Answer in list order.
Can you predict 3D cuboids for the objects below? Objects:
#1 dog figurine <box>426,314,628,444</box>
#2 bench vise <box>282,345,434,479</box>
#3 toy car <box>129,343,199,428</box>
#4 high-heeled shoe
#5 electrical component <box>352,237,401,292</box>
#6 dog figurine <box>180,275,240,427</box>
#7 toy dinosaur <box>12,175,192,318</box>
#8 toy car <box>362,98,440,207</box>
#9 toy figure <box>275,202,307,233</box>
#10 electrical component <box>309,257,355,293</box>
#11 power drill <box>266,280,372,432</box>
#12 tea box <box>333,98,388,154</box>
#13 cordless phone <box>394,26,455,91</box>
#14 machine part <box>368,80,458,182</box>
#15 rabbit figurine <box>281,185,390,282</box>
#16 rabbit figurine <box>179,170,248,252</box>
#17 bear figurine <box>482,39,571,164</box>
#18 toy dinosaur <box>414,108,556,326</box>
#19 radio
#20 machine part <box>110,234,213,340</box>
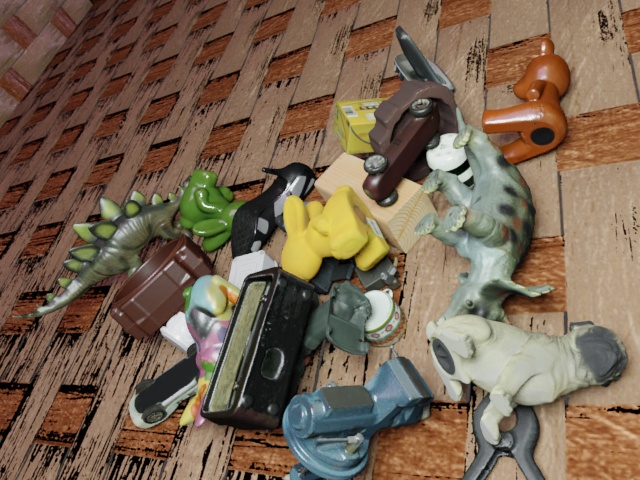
[{"bbox_3d":[0.249,0.130,0.658,0.190,0.121,0.172,-23,60,-18],"label":"dog figurine"},{"bbox_3d":[0.032,0.252,0.703,0.129,0.223,0.240,49,122,31],"label":"bench vise"},{"bbox_3d":[-0.252,0.255,0.958,0.202,0.056,0.074,-36,49,0],"label":"toy car"},{"bbox_3d":[-0.093,-0.046,1.115,0.086,0.145,0.248,29,103,44],"label":"high-heeled shoe"},{"bbox_3d":[0.096,0.044,0.901,0.078,0.045,0.102,-28,44,10],"label":"electrical component"},{"bbox_3d":[-0.175,0.190,0.872,0.108,0.191,0.219,-23,33,50],"label":"dog figurine"},{"bbox_3d":[-0.447,0.020,1.186,0.105,0.198,0.471,22,68,47],"label":"toy dinosaur"},{"bbox_3d":[0.133,-0.145,0.872,0.053,0.089,0.202,20,64,38],"label":"toy car"},{"bbox_3d":[-0.002,-0.026,1.004,0.180,0.089,0.082,9,73,49],"label":"toy figure"},{"bbox_3d":[0.000,0.054,0.940,0.119,0.047,0.075,-9,50,49],"label":"electrical component"},{"bbox_3d":[-0.013,0.164,0.818,0.207,0.086,0.232,-42,30,48],"label":"power drill"},{"bbox_3d":[0.120,-0.222,1.033,0.170,0.068,0.098,-5,42,-13],"label":"tea box"},{"bbox_3d":[0.184,-0.362,1.078,0.089,0.184,0.147,-32,43,15],"label":"cordless phone"},{"bbox_3d":[0.172,-0.195,0.961,0.179,0.179,0.056,-40,39,0],"label":"machine part"},{"bbox_3d":[-0.002,-0.003,0.867,0.173,0.122,0.162,-40,66,23],"label":"rabbit figurine"},{"bbox_3d":[-0.218,-0.061,1.157,0.170,0.121,0.159,17,61,26],"label":"rabbit figurine"},{"bbox_3d":[0.353,-0.234,0.904,0.132,0.120,0.196,-12,48,31],"label":"bear figurine"},{"bbox_3d":[0.252,-0.037,0.785,0.131,0.192,0.405,-39,23,52],"label":"toy dinosaur"},{"bbox_3d":[-0.090,0.158,0.793,0.131,0.073,0.229,-22,48,56],"label":"radio"},{"bbox_3d":[-0.317,0.086,1.071,0.201,0.087,0.202,-43,20,-4],"label":"machine part"}]
